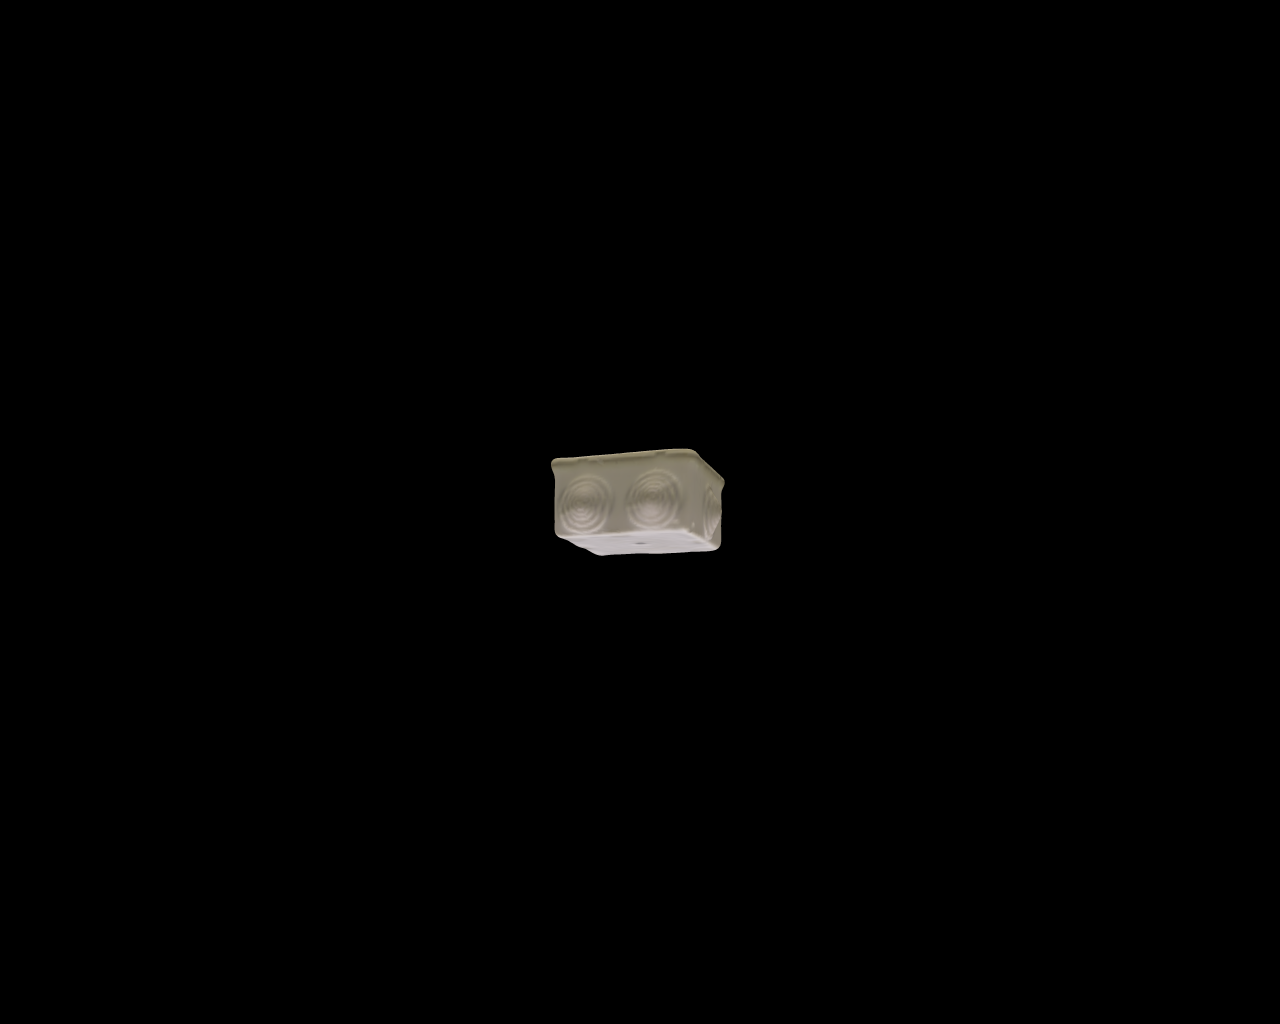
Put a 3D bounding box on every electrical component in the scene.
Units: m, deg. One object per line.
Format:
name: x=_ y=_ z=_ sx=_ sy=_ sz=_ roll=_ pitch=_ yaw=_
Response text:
electrical component: x=0.001 y=-0.003 z=0.650 sx=0.100 sy=0.048 sz=0.099 roll=-3 pitch=-11 yaw=16
